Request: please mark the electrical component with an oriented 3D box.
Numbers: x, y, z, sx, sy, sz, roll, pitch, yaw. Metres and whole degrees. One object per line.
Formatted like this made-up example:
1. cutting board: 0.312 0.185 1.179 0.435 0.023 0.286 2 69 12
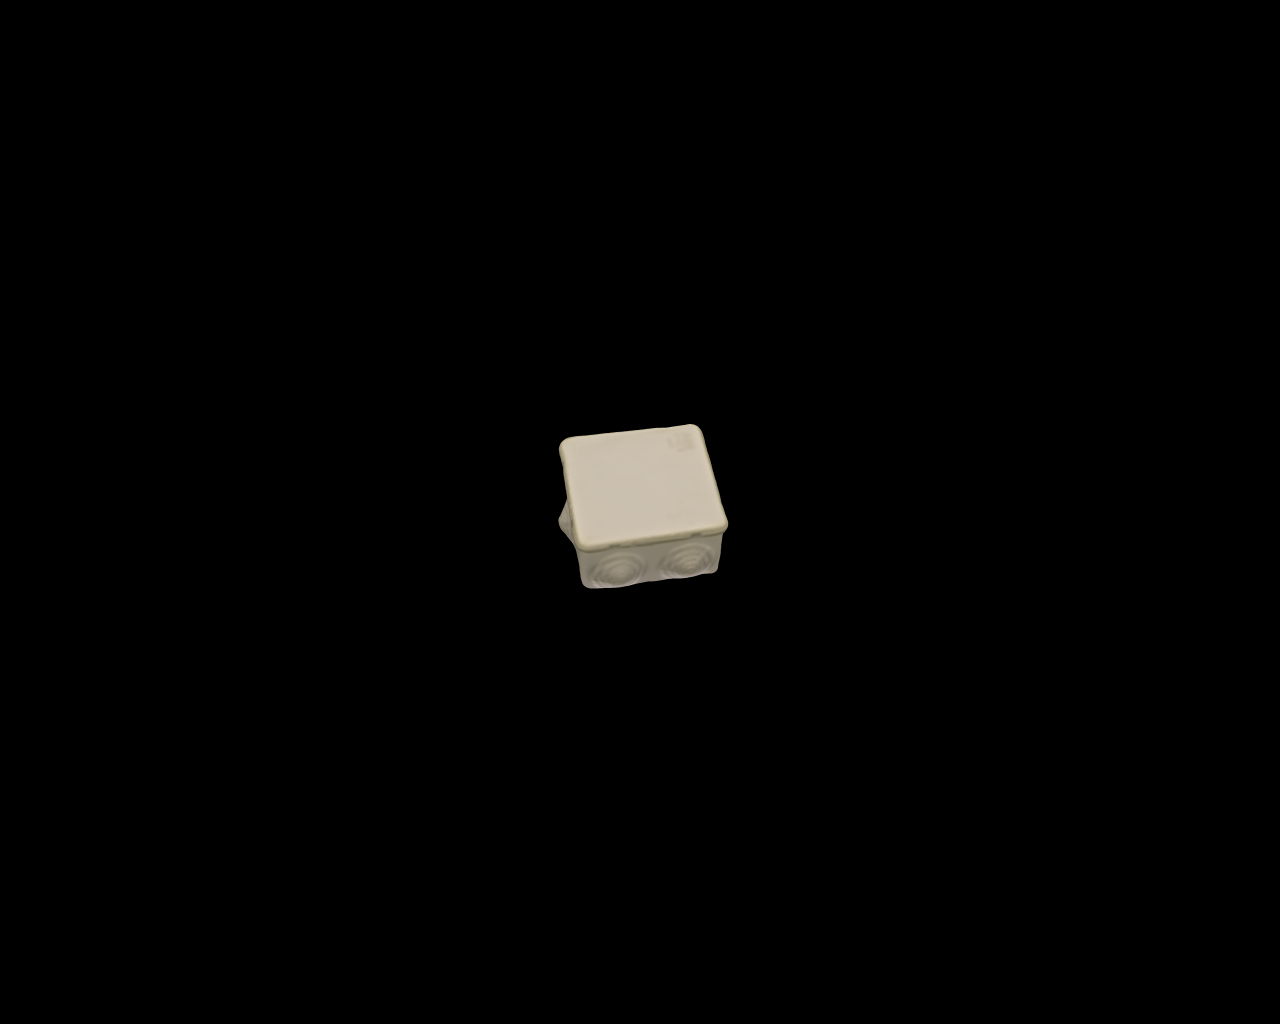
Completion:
1. electrical component: 0.001 -0.003 0.650 0.100 0.100 0.048 -7 -40 -6
